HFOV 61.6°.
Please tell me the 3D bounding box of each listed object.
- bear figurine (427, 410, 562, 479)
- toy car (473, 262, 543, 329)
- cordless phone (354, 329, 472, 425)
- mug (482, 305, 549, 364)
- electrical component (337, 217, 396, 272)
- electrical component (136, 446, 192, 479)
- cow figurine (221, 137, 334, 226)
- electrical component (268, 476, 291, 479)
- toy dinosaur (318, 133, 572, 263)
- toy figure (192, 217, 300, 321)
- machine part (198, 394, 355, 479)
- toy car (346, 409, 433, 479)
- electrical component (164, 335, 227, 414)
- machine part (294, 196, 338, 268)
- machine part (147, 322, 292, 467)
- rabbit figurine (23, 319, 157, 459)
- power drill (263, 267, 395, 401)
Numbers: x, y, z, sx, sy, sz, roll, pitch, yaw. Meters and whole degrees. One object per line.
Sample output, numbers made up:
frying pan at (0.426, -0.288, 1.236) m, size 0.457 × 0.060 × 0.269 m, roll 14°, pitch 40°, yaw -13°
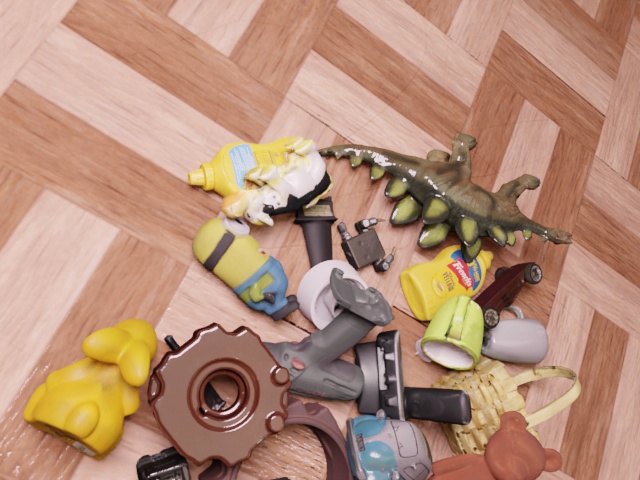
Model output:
bear figurine at (0.242, 0.349, 0.764) m, size 0.196 × 0.132 × 0.120 m, roll -41°, pitch 87°, yaw 19°
toy car at (0.323, 0.103, 0.970) m, size 0.202 × 0.089 × 0.053 m, roll -34°, pitch 95°, yaw -28°
cordless phone at (0.143, 0.207, 0.810) m, size 0.088 × 0.184 × 0.146 m, roll 6°, pitch 77°, yaw -37°
mug at (0.342, 0.170, 0.974) m, size 0.107 × 0.081 × 0.109 m, roll 4°, pitch 66°, yaw -18°
electrical component at (0.081, 0.008, 0.900) m, size 0.078 × 0.045 × 0.102 m, roll -18°, pitch 88°, yaw -28°
electrical component at (-0.188, 0.340, 0.675) m, size 0.058 × 0.115 × 0.134 m, roll -10°, pitch 83°, yaw -24°
cow figurine at (-0.060, -0.068, 0.782) m, size 0.167 × 0.068 × 0.098 m, roll -40°, pitch 118°, yaw -15°
electrical component at (-0.057, 0.342, 0.692) m, size 0.094 × 0.021 × 0.063 m, roll -1°, pitch 81°, yaw -25°
toy dinosaur at (0.216, -0.084, 0.928) m, size 0.472 × 0.105 × 0.198 m, roll 25°, pitch 62°, yaw 1°
toy figure at (-0.109, 0.043, 0.788) m, size 0.089 × 0.082 × 0.180 m, roll -42°, pitch 101°, yaw -26°
machine part at (-0.050, 0.339, 0.755) m, size 0.201 × 0.087 × 0.201 m, roll -26°, pitch 91°, yaw -28°
toy car at (0.108, 0.312, 0.769) m, size 0.161 × 0.103 × 0.109 m, roll 52°, pitch 19°, yaw -37°
electrical component at (-0.185, 0.189, 0.728) m, size 0.048 × 0.075 × 0.119 m, roll -41°, pitch 102°, yaw -26°
machine part at (-0.002, -0.003, 0.870) m, size 0.084 × 0.039 × 0.139 m, roll -5°, pitch 80°, yaw -33°
machine part at (-0.125, 0.193, 0.677) m, size 0.179 × 0.056 × 0.179 m, roll 3°, pitch 79°, yaw -16°
rabbit figurine at (-0.267, 0.163, 0.668) m, size 0.122 × 0.162 × 0.173 m, roll 33°, pitch 50°, yaw -3°
power drill at (-0.010, 0.141, 0.764) m, size 0.232 × 0.086 × 0.207 m, roll 27°, pitch 110°, yaw -21°
